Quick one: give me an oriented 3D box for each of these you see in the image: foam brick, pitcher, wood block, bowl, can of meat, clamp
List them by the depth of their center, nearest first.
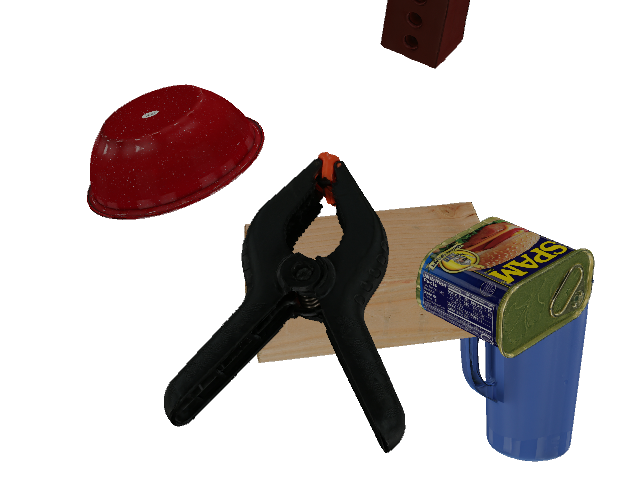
[{"bbox_3d":[0.002,0.032,0.557,0.120,0.171,0.039,16,-27,10],"label":"clamp"},{"bbox_3d":[0.131,0.029,0.766,0.101,0.057,0.084,-25,35,-34],"label":"can of meat"},{"bbox_3d":[0.085,-0.186,0.839,0.053,0.078,0.051,26,51,17],"label":"foam brick"},{"bbox_3d":[-0.132,-0.085,0.896,0.162,0.055,0.162,-15,32,10],"label":"bowl"},{"bbox_3d":[0.041,0.036,0.940,0.206,0.090,0.091,-6,44,-10],"label":"wood block"},{"bbox_3d":[0.260,0.152,1.352,0.149,0.243,0.144,5,16,18],"label":"pitcher"}]
